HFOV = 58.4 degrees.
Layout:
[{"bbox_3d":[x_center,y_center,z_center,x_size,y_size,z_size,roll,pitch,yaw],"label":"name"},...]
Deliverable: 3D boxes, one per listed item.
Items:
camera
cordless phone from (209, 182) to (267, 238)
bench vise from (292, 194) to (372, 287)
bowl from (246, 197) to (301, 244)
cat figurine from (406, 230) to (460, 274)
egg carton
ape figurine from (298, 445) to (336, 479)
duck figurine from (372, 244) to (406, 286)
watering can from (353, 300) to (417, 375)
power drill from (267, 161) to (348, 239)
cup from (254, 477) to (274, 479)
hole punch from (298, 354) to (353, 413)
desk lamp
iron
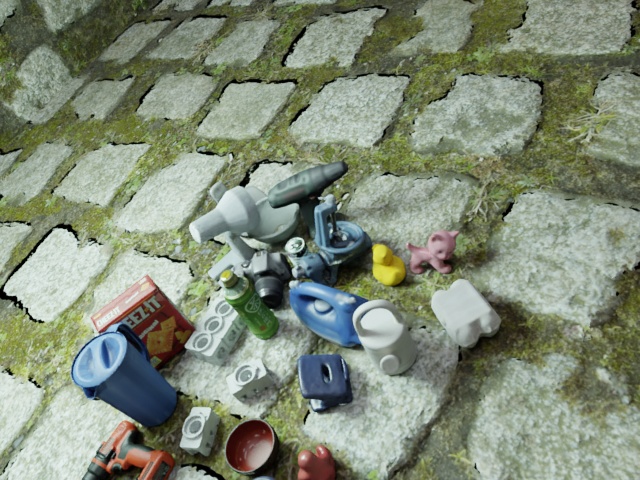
[{"bbox_3d":[-0.149,0.104,1.444,0.143,0.101,0.136,-18,45,10],"label":"camera"},{"bbox_3d":[-0.226,-0.112,1.617,0.093,0.185,0.148,18,60,36],"label":"cordless phone"},{"bbox_3d":[0.021,0.008,1.365,0.121,0.220,0.208,21,62,38],"label":"bench vise"},{"bbox_3d":[-0.122,-0.047,1.587,0.167,0.075,0.167,-13,46,14],"label":"bowl"},{"bbox_3d":[0.260,0.019,1.315,0.127,0.118,0.067,-4,49,23],"label":"cat figurine"},{"bbox_3d":[0.303,0.154,1.207,0.107,0.070,0.150,-29,44,-2],"label":"egg carton"},{"bbox_3d":[-0.013,0.429,1.091,0.078,0.092,0.076,-36,45,-8],"label":"ape figurine"},{"bbox_3d":[0.156,0.052,1.357,0.077,0.086,0.104,-30,44,-2],"label":"duck figurine"},{"bbox_3d":[0.132,0.192,1.164,0.101,0.195,0.172,-34,45,-7],"label":"watering can"},{"bbox_3d":[-0.009,-0.103,1.489,0.229,0.209,0.075,-13,46,14],"label":"power drill"},{"bbox_3d":[-0.083,0.500,1.058,0.117,0.095,0.092,2,52,27],"label":"cup"},{"bbox_3d":[0.011,0.291,1.206,0.101,0.091,0.108,-19,45,9],"label":"hole punch"},{"bbox_3d":[-0.237,-0.010,1.509,0.203,0.214,0.117,-44,46,-16],"label":"desk lamp"},{"bbox_3d":[0.006,0.143,1.306,0.257,0.142,0.119,15,58,35],"label":"iron"}]
